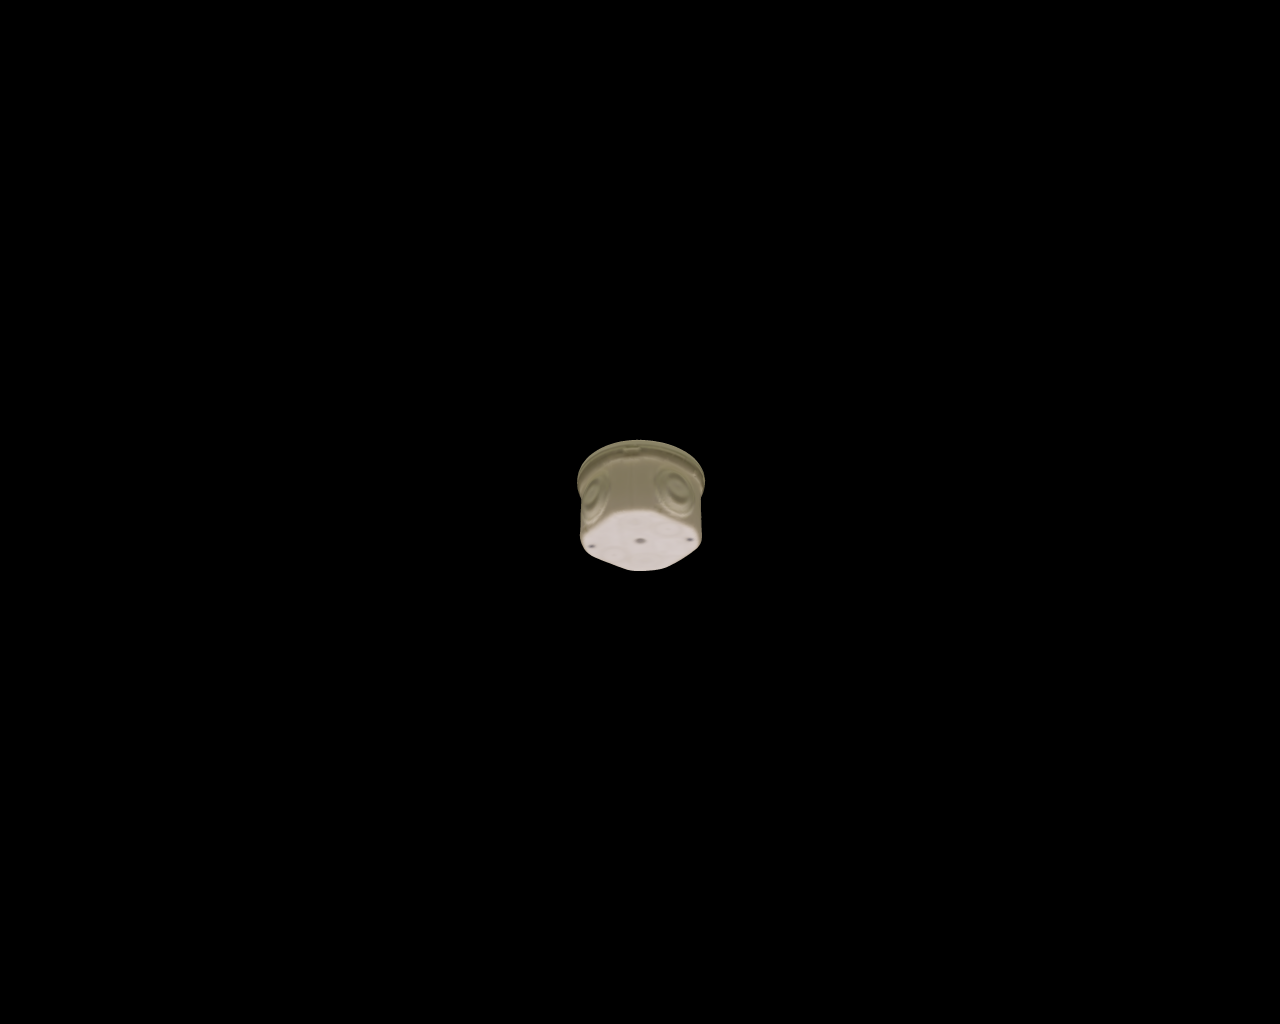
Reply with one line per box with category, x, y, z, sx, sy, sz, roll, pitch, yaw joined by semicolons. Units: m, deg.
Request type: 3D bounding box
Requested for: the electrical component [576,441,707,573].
electrical component;0.001;-0.003;0.650;0.080;0.051;0.080;0;-33;0
